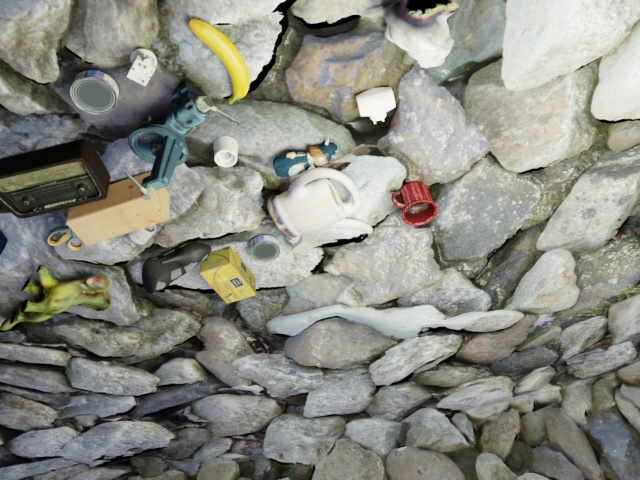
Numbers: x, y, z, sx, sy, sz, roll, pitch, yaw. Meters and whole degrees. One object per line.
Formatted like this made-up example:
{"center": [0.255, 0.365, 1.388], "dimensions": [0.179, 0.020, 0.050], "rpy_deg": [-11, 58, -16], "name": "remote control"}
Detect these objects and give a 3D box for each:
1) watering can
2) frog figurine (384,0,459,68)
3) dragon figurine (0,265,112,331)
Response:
{"center": [0.004, -0.066, 1.311], "dimensions": [0.223, 0.106, 0.341], "rpy_deg": [-20, 147, 12], "name": "watering can"}
{"center": [0.187, -0.385, 0.978], "dimensions": [0.138, 0.125, 0.156], "rpy_deg": [20, 151, 16], "name": "frog figurine"}
{"center": [-0.722, 0.184, 1.460], "dimensions": [0.241, 0.125, 0.404], "rpy_deg": [17, 142, -39], "name": "dragon figurine"}
